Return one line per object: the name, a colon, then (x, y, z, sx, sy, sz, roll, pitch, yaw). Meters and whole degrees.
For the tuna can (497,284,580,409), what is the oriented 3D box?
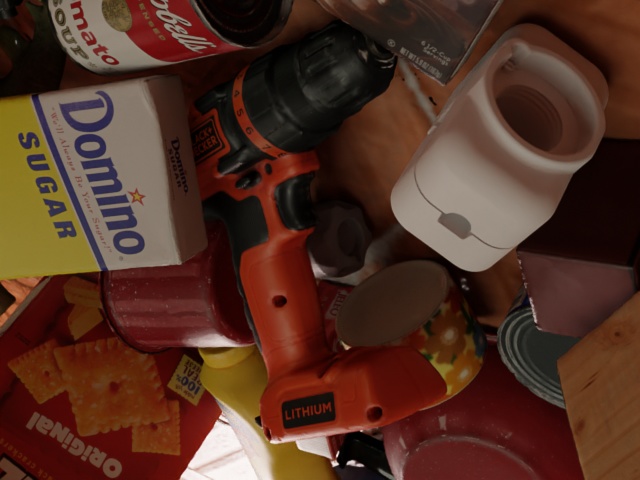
tuna can: (0.139, 0.053, 0.563, 0.086, 0.033, 0.086, 21, 143, 17)

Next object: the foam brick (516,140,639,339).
foam brick: (0.127, 0.000, 0.472, 0.051, 0.078, 0.053, 7, 137, 31)

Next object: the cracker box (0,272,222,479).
cracker box: (-0.176, 0.133, 0.753, 0.164, 0.213, 0.072, 42, 145, -13)

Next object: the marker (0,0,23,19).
marker: (-0.174, -0.170, 0.531, 0.020, 0.020, 0.121, 6, 121, 34)

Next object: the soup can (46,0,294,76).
soup can: (-0.072, -0.116, 0.500, 0.102, 0.068, 0.068, -3, 131, 41)

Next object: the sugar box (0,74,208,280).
sugar box: (-0.151, -0.028, 0.545, 0.176, 0.048, 0.093, -6, 101, 18)

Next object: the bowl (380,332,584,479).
bowl: (0.101, 0.134, 0.643, 0.162, 0.055, 0.162, 14, 129, 18)

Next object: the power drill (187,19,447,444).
power drill: (-0.003, 0.001, 0.531, 0.185, 0.057, 0.187, -24, 84, 52)

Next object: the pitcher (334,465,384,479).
pitcher: (-0.009, 0.300, 0.794, 0.145, 0.242, 0.149, 18, 137, 26)

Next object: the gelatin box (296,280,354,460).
gelatin box: (0.006, 0.082, 0.670, 0.030, 0.073, 0.089, 12, 139, 26)

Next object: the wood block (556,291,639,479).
wood block: (0.191, 0.033, 0.377, 0.090, 0.090, 0.206, 22, 130, -23)

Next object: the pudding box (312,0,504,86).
pudding box: (0.028, -0.129, 0.429, 0.113, 0.039, 0.090, 32, 144, 2)

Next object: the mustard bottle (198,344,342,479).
mustard bottle: (-0.037, 0.125, 0.751, 0.096, 0.058, 0.191, 40, 156, 60)

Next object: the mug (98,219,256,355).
mug: (-0.075, 0.013, 0.651, 0.082, 0.093, 0.117, -3, 95, 34)
